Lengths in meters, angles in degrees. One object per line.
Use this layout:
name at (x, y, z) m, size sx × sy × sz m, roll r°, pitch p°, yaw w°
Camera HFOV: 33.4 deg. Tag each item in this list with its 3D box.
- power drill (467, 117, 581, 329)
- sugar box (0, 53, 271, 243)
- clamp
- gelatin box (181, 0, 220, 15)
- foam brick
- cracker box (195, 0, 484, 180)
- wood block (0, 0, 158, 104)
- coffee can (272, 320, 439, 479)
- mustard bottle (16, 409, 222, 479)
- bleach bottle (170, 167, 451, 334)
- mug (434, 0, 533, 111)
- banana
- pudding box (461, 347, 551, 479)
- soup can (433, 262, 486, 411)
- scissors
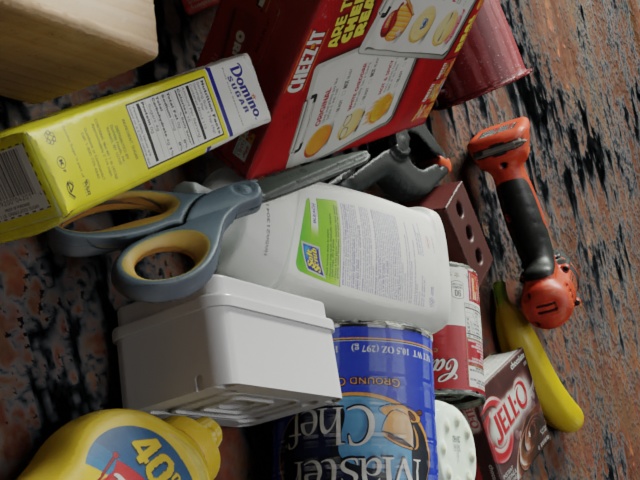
power drill at (0.201, -0.020, 1.018) m, size 0.184 × 0.057 × 0.187 m, roll -41°, pitch 111°, yaw -73°
sugar box at (-0.107, -0.046, 0.515) m, size 0.176 × 0.093 × 0.048 m, roll -41°, pitch 115°, yaw -56°
clamp at (0.046, -0.083, 0.828) m, size 0.171 × 0.039 × 0.120 m, roll 4°, pitch 79°, yaw -57°
gelatin box at (-0.043, -0.180, 0.685) m, size 0.030 × 0.073 × 0.089 m, roll 64°, pitch 34°, yaw -21°
foam brick at (0.100, 0.000, 0.870) m, size 0.078 × 0.051 × 0.053 m, roll 65°, pitch 33°, yaw -19°
cracker box at (0.023, -0.140, 0.662) m, size 0.072 × 0.164 × 0.213 m, roll 38°, pitch 32°, yaw 21°
wood block at (-0.172, -0.129, 0.445) m, size 0.205 × 0.090 × 0.091 m, roll 10°, pitch 71°, yaw -56°
coffee can at (0.021, 0.129, 0.648) m, size 0.102 × 0.103 × 0.140 m, roll 25°, pitch 58°, yaw -52°
mustard bottle at (-0.102, 0.133, 0.492) m, size 0.191 × 0.058 × 0.096 m, roll -36°, pitch 103°, yaw -57°
bleach bottle at (-0.005, 0.001, 0.695) m, size 0.250 × 0.068 × 0.102 m, roll 21°, pitch 58°, yaw -51°
mug at (0.120, -0.165, 0.941) m, size 0.117 × 0.093 × 0.081 m, roll -26°, pitch 98°, yaw -21°
banana at (0.212, 0.129, 1.016) m, size 0.197 × 0.037 × 0.069 m, roll 59°, pitch 36°, yaw -28°
pudding box at (0.151, 0.153, 0.908) m, size 0.113 × 0.039 × 0.090 m, roll -29°, pitch 104°, yaw -57°
soup can at (0.089, 0.074, 0.810) m, size 0.068 × 0.069 × 0.102 m, roll 27°, pitch 57°, yaw -52°
scissors at (-0.040, -0.011, 0.562) m, size 0.201 × 0.096 × 0.016 m, roll -10°, pitch 128°, yaw -25°
